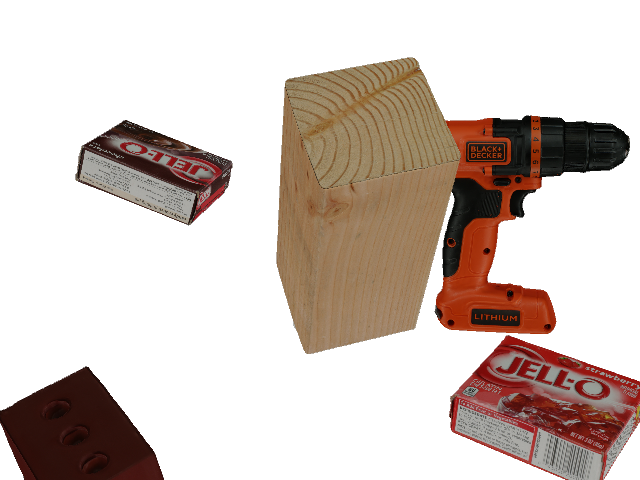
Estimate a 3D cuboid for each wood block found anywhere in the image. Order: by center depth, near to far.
[{"bbox_3d":[0.024,-0.017,0.735,0.090,0.090,0.206,-12,-33,-11],"label":"wood block"}]

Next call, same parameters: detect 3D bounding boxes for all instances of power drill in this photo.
[{"bbox_3d":[0.170,-0.015,0.927,0.184,0.188,0.057,2,13,11],"label":"power drill"}]

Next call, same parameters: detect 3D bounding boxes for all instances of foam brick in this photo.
[{"bbox_3d":[-0.116,0.112,0.527,0.052,0.051,0.078,-27,42,-24],"label":"foam brick"}]

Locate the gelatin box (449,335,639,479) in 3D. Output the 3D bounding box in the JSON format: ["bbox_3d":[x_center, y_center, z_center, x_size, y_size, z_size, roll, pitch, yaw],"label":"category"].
[{"bbox_3d":[0.127,0.092,0.594,0.089,0.030,0.073,19,33,28],"label":"gelatin box"}]

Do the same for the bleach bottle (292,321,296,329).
[{"bbox_3d":[0.025,-0.009,1.278,0.102,0.251,0.068,-5,20,-29],"label":"bleach bottle"}]

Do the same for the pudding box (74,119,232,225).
[{"bbox_3d":[-0.145,-0.061,0.941,0.113,0.039,0.090,20,24,7],"label":"pudding box"}]
